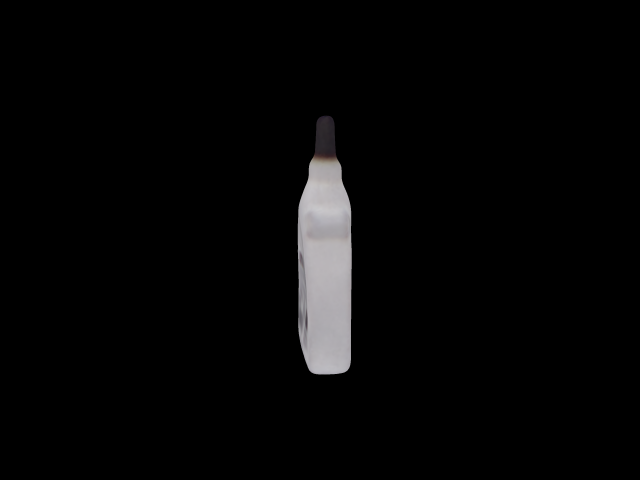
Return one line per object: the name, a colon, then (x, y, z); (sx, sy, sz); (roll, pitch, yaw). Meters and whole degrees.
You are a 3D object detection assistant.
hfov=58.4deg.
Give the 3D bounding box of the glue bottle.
glue bottle: (0.004, 0.001, 0.400); (0.037, 0.173, 0.078); (-3, 19, -7)
